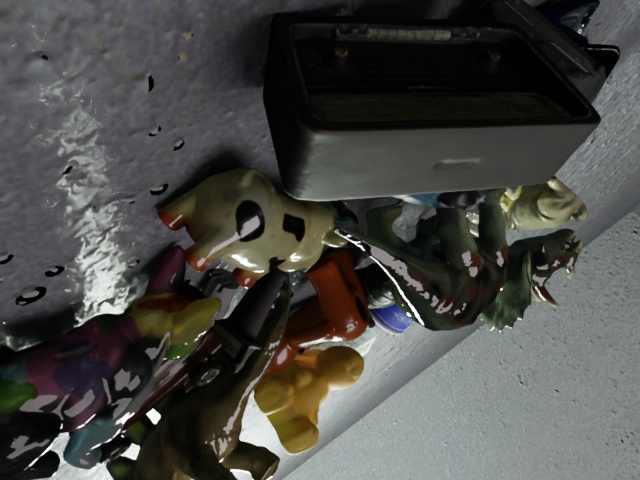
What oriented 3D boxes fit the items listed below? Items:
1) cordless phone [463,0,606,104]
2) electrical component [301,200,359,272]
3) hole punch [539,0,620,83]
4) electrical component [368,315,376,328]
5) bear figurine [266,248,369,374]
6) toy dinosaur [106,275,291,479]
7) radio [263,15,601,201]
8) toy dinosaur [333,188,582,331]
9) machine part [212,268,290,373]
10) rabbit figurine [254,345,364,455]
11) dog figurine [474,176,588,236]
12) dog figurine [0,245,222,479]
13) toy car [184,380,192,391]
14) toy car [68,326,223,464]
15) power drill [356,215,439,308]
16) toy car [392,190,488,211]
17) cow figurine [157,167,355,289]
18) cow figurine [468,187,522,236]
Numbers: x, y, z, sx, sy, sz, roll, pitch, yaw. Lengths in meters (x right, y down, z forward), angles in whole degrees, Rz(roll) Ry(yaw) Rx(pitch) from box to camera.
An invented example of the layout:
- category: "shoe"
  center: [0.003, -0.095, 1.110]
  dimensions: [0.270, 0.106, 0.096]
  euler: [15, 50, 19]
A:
- category: "cordless phone"
  center: [0.167, -0.134, 0.543]
  dimensions: [0.089, 0.147, 0.184]
  euler: [-33, 165, -48]
- category: "electrical component"
  center: [0.000, -0.003, 0.658]
  dimensions: [0.102, 0.045, 0.078]
  euler: [-40, 156, 3]
- category: "hole punch"
  center: [0.270, -0.216, 0.636]
  dimensions: [0.116, 0.092, 0.142]
  euler: [1, 156, 0]
- category: "electrical component"
  center: [0.065, 0.116, 0.945]
  dimensions: [0.021, 0.094, 0.063]
  euler: [-36, 119, -4]
- category: "bear figurine"
  center: [-0.035, 0.106, 0.748]
  dimensions: [0.196, 0.132, 0.120]
  euler: [-20, -178, 20]
- category: "toy dinosaur"
  center: [-0.155, 0.243, 0.678]
  dimensions: [0.471, 0.199, 0.105]
  euler: [-48, 157, 4]
- category: "radio"
  center: [0.075, -0.104, 0.407]
  dimensions: [0.230, 0.131, 0.073]
  euler: [-5, 145, -20]
- category: "toy dinosaur"
  center: [0.160, 0.040, 0.637]
  dimensions: [0.405, 0.192, 0.131]
  euler: [-13, -178, -41]
- category: "machine part"
  center: [-0.083, 0.083, 0.637]
  dimensions: [0.039, 0.084, 0.139]
  euler: [40, 76, -46]
- category: "rabbit figurine"
  center: [-0.007, 0.228, 0.842]
  dimensions: [0.173, 0.122, 0.162]
  euler: [-34, -179, -2]
- category: "dog figurine"
  center: [0.352, -0.037, 0.970]
  dimensions: [0.190, 0.172, 0.121]
  euler: [-52, 143, 12]
- category: "dog figurine"
  center: [-0.196, 0.101, 0.489]
  dimensions: [0.219, 0.109, 0.191]
  euler: [-46, 154, 4]
- category: "toy car"
  center: [-0.145, 0.222, 0.840]
  dimensions: [0.073, 0.056, 0.201]
  euler: [-49, 157, 8]
- category: "toy car"
  center: [-0.200, 0.164, 0.607]
  dimensions: [0.202, 0.089, 0.053]
  euler: [-39, 161, 3]
- category: "power drill"
  center: [0.138, 0.034, 0.813]
  dimensions: [0.207, 0.086, 0.232]
  euler: [-40, -176, -27]
- category: "toy car"
  center: [0.090, -0.091, 0.532]
  dimensions: [0.103, 0.162, 0.109]
  euler: [-149, -102, -85]
- category: "cow figurine"
  center: [-0.047, -0.016, 0.524]
  dimensions: [0.127, 0.085, 0.194]
  euler: [-37, 156, 9]
- category: "cow figurine"
  center: [0.275, -0.084, 0.881]
  dimensions: [0.167, 0.098, 0.068]
  euler: [-49, 158, -29]
